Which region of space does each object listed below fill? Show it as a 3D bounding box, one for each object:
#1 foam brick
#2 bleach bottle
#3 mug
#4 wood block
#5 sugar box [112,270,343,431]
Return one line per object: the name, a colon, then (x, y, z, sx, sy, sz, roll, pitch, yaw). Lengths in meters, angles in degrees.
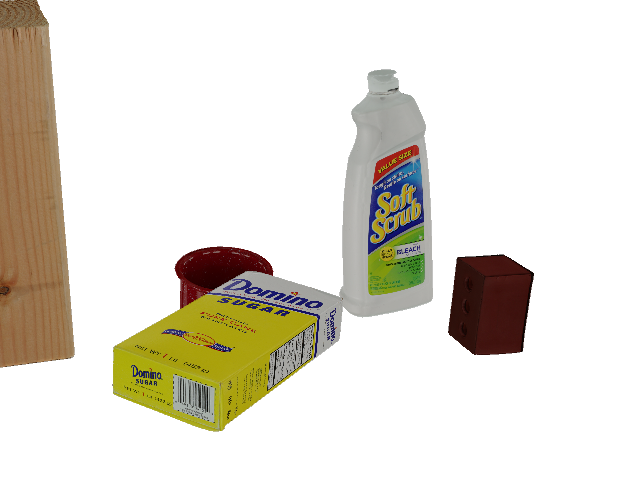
foam brick: (0.152, 0.057, 0.958, 0.051, 0.078, 0.053, -4, 20, -22)
bleach bottle: (0.064, -0.051, 1.114, 0.102, 0.251, 0.068, -11, 22, -15)
mug: (-0.086, 0.067, 1.022, 0.117, 0.081, 0.093, 26, 33, 37)
wood block: (-0.205, -0.034, 0.645, 0.090, 0.206, 0.090, -6, 23, -17)
sugar box: (-0.064, 0.076, 0.797, 0.093, 0.048, 0.175, 16, 26, 24)
